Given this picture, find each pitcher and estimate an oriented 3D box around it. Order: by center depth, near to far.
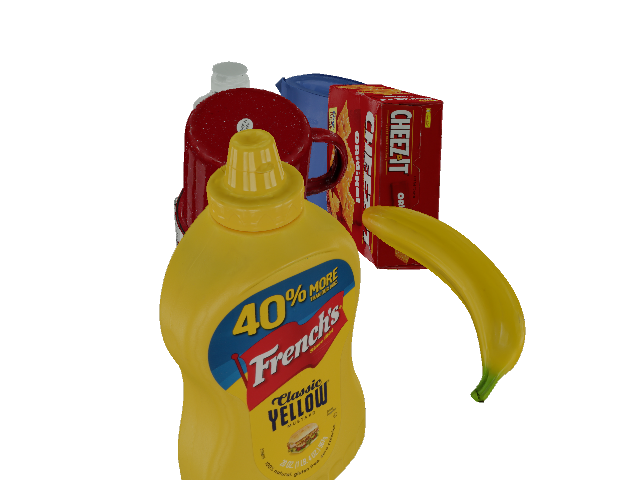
[{"bbox_3d":[0.006,-0.084,1.369,0.144,0.243,0.149,4,21,-16],"label":"pitcher"}]

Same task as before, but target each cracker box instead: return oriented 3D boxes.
[{"bbox_3d":[0.060,-0.073,1.108,0.072,0.164,0.214,-2,13,-11],"label":"cracker box"}]

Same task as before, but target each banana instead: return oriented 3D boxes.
[{"bbox_3d":[0.102,0.031,0.810,0.069,0.037,0.198,-17,49,-17],"label":"banana"}]

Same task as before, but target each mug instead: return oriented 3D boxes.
[{"bbox_3d":[-0.037,-0.047,0.705,0.117,0.093,0.081,-8,-40,-14],"label":"mug"}]

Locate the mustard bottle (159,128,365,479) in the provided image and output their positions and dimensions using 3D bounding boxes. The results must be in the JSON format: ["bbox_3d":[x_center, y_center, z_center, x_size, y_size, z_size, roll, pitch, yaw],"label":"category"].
[{"bbox_3d":[-0.025,0.037,0.486,0.096,0.192,0.058,-23,39,-27],"label":"mustard bottle"}]

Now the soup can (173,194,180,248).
[{"bbox_3d":[-0.143,-0.003,1.303,0.068,0.102,0.068,0,26,0],"label":"soup can"}]

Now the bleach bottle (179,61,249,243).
[{"bbox_3d":[-0.082,-0.036,0.922,0.103,0.251,0.067,29,42,34],"label":"bleach bottle"}]
